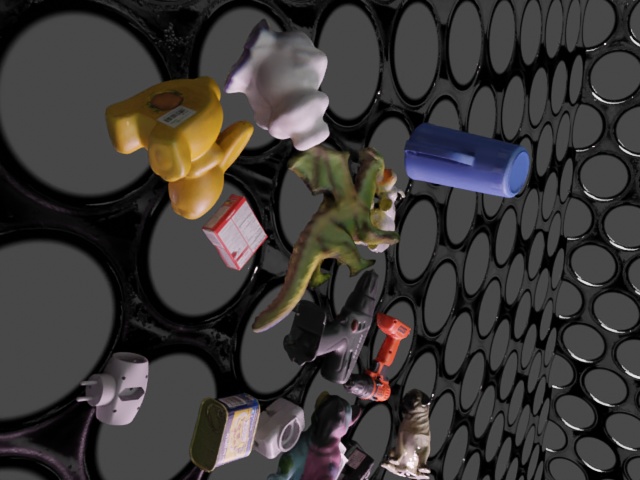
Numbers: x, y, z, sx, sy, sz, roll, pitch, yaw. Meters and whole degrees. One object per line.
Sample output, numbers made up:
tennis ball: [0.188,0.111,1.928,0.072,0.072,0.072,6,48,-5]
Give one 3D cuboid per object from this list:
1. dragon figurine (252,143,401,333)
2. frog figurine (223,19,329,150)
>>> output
dragon figurine: [0.003,-0.045,0.890,0.416,0.121,0.240,-33,-73,-40]
frog figurine: [-0.038,-0.205,0.712,0.159,0.136,0.124,43,-166,1]
